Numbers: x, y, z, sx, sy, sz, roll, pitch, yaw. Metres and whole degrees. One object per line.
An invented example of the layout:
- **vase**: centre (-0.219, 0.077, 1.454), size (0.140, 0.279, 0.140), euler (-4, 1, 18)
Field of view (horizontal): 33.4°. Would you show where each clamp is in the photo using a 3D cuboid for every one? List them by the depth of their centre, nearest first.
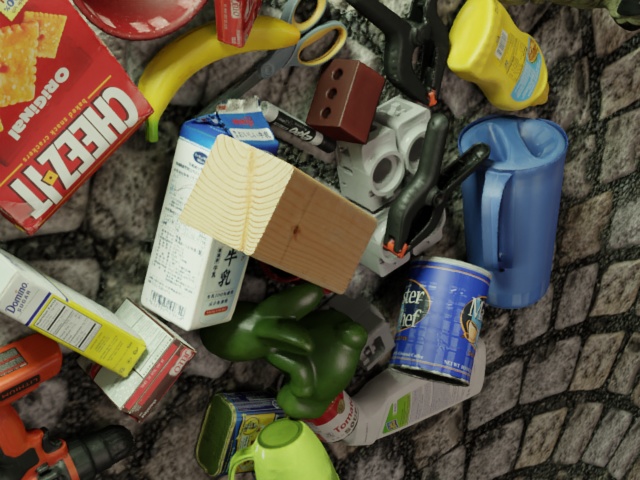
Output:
- **clamp**: centre (0.095, -0.234, 1.186), size (0.164, 0.036, 0.210), euler (-33, 134, -28)
- **clamp**: centre (0.122, -0.062, 1.215), size (0.120, 0.039, 0.171), euler (36, 87, -46)

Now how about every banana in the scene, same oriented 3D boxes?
- **banana**: centre (-0.107, -0.175, 1.034), size (0.197, 0.037, 0.069), euler (-38, 123, -20)

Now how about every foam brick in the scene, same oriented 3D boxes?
- **foam brick**: centre (0.027, -0.149, 1.152), size (0.051, 0.053, 0.078), euler (23, 81, -48)

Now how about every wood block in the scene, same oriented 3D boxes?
- **wood block**: centre (-0.033, -0.020, 1.040), size (0.091, 0.090, 0.205), euler (-64, 153, -1)

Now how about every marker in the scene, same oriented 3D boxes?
- **marker**: centre (-0.022, -0.121, 1.158), size (0.120, 0.020, 0.020), euler (24, 96, -46)

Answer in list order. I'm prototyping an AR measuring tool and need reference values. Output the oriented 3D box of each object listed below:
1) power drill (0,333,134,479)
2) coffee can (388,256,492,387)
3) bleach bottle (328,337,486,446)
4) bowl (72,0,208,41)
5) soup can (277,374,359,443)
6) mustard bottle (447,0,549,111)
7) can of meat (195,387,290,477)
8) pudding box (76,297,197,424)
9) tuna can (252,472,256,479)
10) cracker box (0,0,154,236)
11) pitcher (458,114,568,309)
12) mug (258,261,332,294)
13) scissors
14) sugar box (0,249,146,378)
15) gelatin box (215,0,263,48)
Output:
- **power drill**: centre (-0.280, 0.188, 1.070), size (0.184, 0.057, 0.188), euler (-26, 128, -29)
- **coffee can**: centre (0.147, 0.100, 1.312), size (0.102, 0.103, 0.140), euler (26, 73, -47)
- **bleach bottle**: centre (0.109, 0.204, 1.428), size (0.250, 0.068, 0.102), euler (-20, 124, -30)
- **bowl**: centre (-0.163, -0.258, 0.928), size (0.161, 0.055, 0.162), euler (-21, 125, -33)
- **soup can**: centre (-0.001, 0.200, 1.322), size (0.068, 0.069, 0.102), euler (-48, 136, -11)
- **mustard bottle**: centre (0.229, -0.212, 1.303), size (0.191, 0.058, 0.096), euler (28, 76, -47)
- **can of meat**: centre (-0.092, 0.228, 1.264), size (0.083, 0.058, 0.102), euler (3, 111, -41)
- **pudding box**: centre (-0.187, 0.119, 1.075), size (0.090, 0.114, 0.039), euler (-52, 133, -7)
- **tuna can**: centre (-0.044, 0.281, 1.353), size (0.086, 0.034, 0.086), euler (-21, 125, -33)
- **cracker box**: centre (-0.262, -0.130, 0.899), size (0.164, 0.072, 0.213), euler (-47, 136, -11)
- **pitcher**: centre (0.241, -0.026, 1.368), size (0.149, 0.145, 0.243), euler (-19, 129, -16)
- **mug**: centre (-0.008, 0.001, 1.196), size (0.081, 0.093, 0.117), euler (28, 71, -52)
- **scissors**: centre (-0.054, -0.195, 1.091), size (0.201, 0.016, 0.096), euler (-28, 127, -28)
- **sugar box**: centre (-0.251, 0.064, 1.002), size (0.176, 0.093, 0.048), euler (36, 86, -46)
- **gelatin box**: centre (-0.071, -0.237, 0.995), size (0.073, 0.030, 0.089), euler (97, 9, -62)
